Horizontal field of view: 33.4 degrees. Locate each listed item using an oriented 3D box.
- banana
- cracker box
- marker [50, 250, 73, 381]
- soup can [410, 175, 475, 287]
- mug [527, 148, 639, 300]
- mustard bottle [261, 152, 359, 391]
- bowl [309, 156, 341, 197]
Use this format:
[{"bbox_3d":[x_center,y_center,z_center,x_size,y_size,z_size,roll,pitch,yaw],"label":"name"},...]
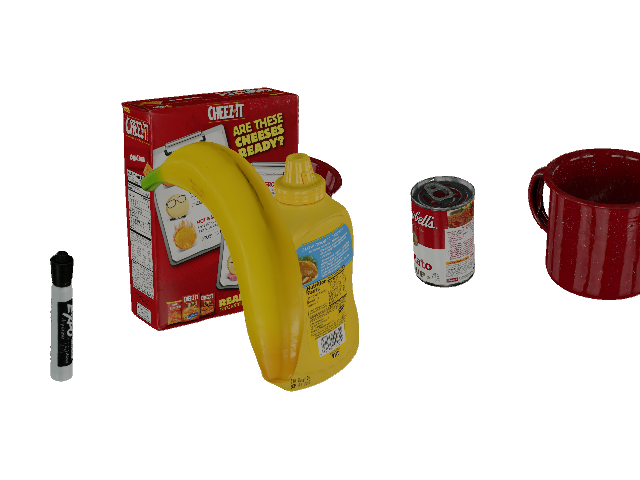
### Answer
[{"bbox_3d":[-0.050,-0.004,0.638,0.037,0.070,0.198,4,35,-37],"label":"banana"},{"bbox_3d":[-0.105,-0.035,1.044,0.163,0.214,0.072,-11,20,-34],"label":"cracker box"},{"bbox_3d":[-0.218,0.064,0.900,0.020,0.121,0.020,6,27,-3],"label":"marker"},{"bbox_3d":[0.133,-0.009,1.150,0.068,0.102,0.068,-4,33,3],"label":"soup can"},{"bbox_3d":[0.198,-0.015,0.778,0.093,0.081,0.117,-26,37,-33],"label":"mug"},{"bbox_3d":[-0.012,0.021,0.869,0.058,0.192,0.096,20,34,40],"label":"mustard bottle"},{"bbox_3d":[-0.056,-0.056,1.298,0.162,0.055,0.162,4,26,-2],"label":"bowl"}]
